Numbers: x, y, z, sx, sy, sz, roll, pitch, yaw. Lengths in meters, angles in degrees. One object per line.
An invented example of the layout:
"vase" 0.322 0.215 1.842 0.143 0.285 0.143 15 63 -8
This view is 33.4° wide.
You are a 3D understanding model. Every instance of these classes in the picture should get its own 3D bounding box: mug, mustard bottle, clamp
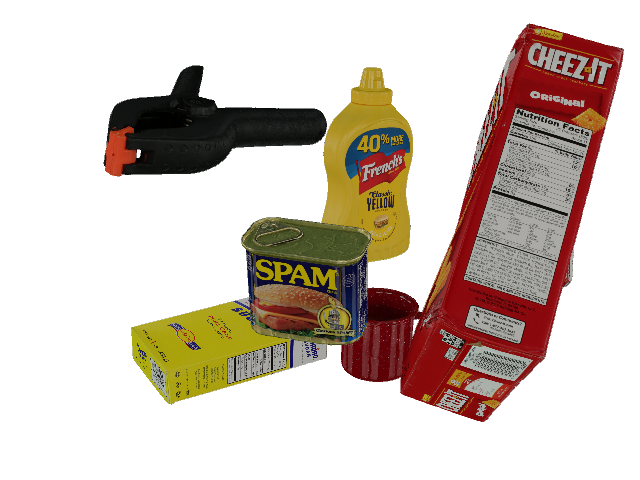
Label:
"mug" 0.077 0.110 1.236 0.117 0.081 0.093 -2 22 -8
"mustard bottle" 0.048 -0.077 1.070 0.096 0.192 0.058 -8 19 -30
"clamp" -0.089 -0.081 0.708 0.120 0.039 0.171 22 25 33

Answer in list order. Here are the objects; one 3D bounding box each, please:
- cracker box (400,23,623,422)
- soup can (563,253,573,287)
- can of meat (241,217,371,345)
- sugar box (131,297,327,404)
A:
"cracker box" 0.120 -0.006 0.697 0.072 0.213 0.164 18 -22 4
"soup can" 0.187 -0.013 0.927 0.068 0.102 0.068 -3 24 1
"can of meat" -0.011 0.034 0.870 0.102 0.084 0.057 8 30 16
"sugar box" -0.090 0.102 1.069 0.176 0.048 0.093 -16 33 -26
